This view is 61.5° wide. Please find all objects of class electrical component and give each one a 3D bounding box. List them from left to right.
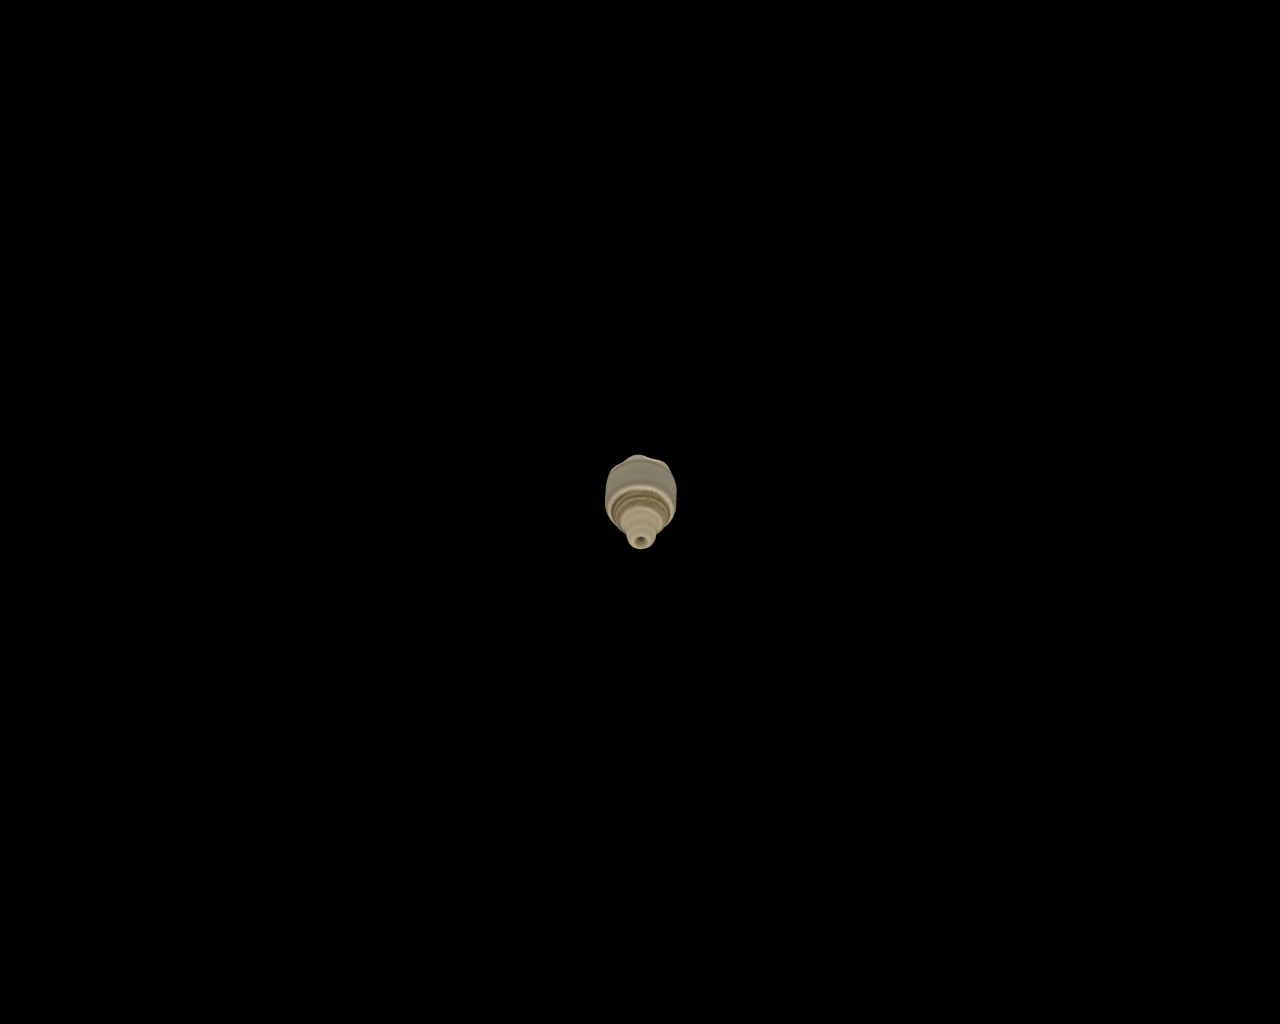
[{"bbox_3d":[0.001,-0.003,0.650,0.043,0.043,0.062,0,42,0],"label":"electrical component"}]
